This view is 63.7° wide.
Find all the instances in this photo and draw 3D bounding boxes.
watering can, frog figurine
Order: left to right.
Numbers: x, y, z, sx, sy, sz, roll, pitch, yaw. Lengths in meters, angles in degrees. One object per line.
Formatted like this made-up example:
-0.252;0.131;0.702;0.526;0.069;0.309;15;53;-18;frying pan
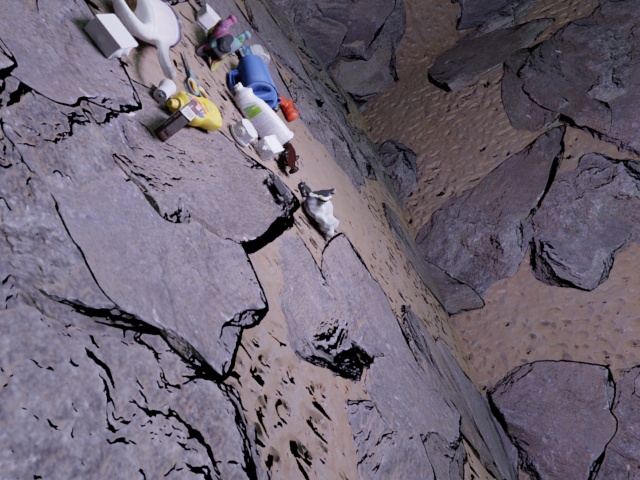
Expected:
-0.441;-0.556;1.359;0.348;0.103;0.226;57;18;0;watering can
0.005;-0.091;1.808;0.140;0.123;0.157;-99;-171;-68;frog figurine
